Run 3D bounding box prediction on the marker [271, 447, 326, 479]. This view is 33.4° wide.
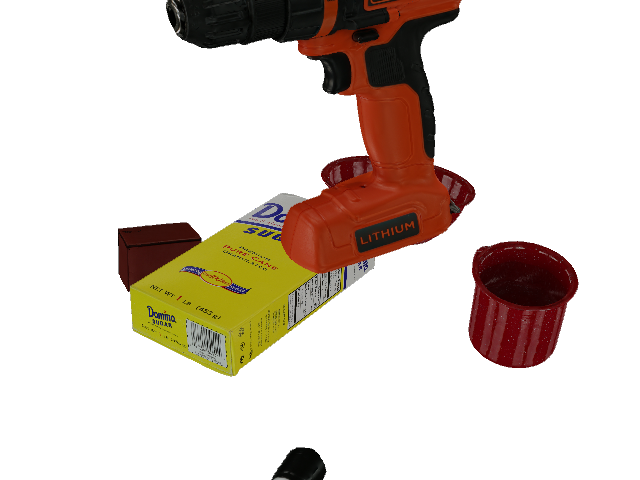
[{"bbox_3d":[-0.028,0.116,0.417,0.020,0.020,0.121,0,20,25],"label":"marker"}]

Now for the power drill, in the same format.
[{"bbox_3d":[0.010,-0.078,0.601,0.184,0.188,0.057,-17,33,-22],"label":"power drill"}]

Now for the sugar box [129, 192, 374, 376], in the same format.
[{"bbox_3d":[-0.044,0.025,0.778,0.093,0.048,0.175,22,39,28],"label":"sugar box"}]

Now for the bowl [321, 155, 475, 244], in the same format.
[{"bbox_3d":[0.078,-0.038,1.117,0.162,0.055,0.162,6,22,-2],"label":"bowl"}]

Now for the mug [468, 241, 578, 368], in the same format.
[{"bbox_3d":[0.173,0.054,0.972,0.093,0.081,0.117,-17,43,-22],"label":"mug"}]

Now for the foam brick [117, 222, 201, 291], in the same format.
[{"bbox_3d":[-0.167,0.016,1.103,0.078,0.051,0.053,-6,22,-20],"label":"foam brick"}]
